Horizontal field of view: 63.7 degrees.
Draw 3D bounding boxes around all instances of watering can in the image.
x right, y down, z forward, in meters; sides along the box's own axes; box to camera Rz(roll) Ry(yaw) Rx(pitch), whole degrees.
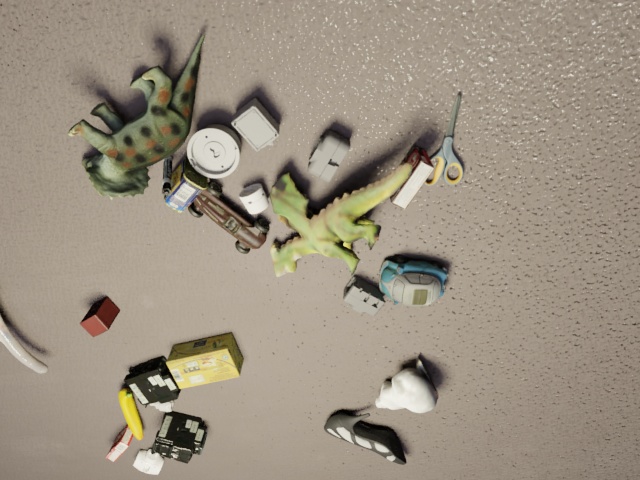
[{"bbox_3d":[-0.839,0.212,1.275,0.347,0.106,0.220,16,115,-6],"label":"watering can"}]

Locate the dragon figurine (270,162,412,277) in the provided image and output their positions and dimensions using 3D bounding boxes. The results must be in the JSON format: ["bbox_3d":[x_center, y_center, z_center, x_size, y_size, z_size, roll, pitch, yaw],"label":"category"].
[{"bbox_3d":[0.003,-0.055,1.099,0.242,0.125,0.401,26,126,-3],"label":"dragon figurine"}]

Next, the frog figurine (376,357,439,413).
[{"bbox_3d":[0.216,0.397,1.323,0.159,0.125,0.134,-29,132,3],"label":"frog figurine"}]
